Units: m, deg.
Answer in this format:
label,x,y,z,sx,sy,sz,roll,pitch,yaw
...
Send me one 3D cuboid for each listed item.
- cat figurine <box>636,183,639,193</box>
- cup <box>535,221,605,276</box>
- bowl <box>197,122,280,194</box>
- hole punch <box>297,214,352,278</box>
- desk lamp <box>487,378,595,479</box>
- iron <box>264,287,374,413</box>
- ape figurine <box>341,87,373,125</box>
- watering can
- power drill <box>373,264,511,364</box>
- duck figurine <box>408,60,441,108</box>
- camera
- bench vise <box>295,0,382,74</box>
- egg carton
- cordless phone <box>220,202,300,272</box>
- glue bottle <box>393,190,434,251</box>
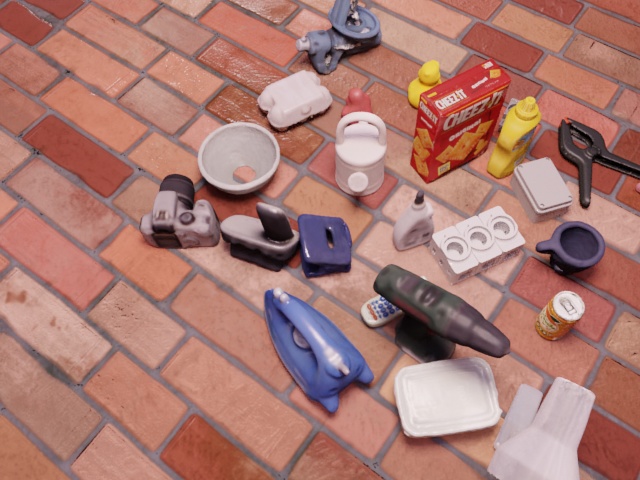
label,x,y,z,sx,sy,sz,roll,pitch,yaw
cat figurine,0.696,-0.122,1.101,0.128,0.118,0.067,-13,62,-5
cup,0.444,0.026,1.045,0.117,0.095,0.091,-3,62,1
bowl,-0.161,-0.155,1.173,0.167,0.075,0.167,-1,62,2
hole punch,0.010,0.004,1.074,0.101,0.091,0.108,-9,62,-3
desk lamp,0.324,0.295,0.840,0.117,0.214,0.203,26,66,15
iron,-0.025,0.155,0.967,0.119,0.141,0.257,-36,67,-16
ape figurine,0.079,-0.290,1.226,0.078,0.092,0.076,-28,65,-12
watering can,0.081,-0.170,1.105,0.101,0.194,0.172,-16,63,-6
power drill,0.187,0.138,0.931,0.229,0.208,0.076,35,69,19
duck figurine,0.235,-0.346,1.254,0.077,0.086,0.105,21,65,13
camera,-0.270,-0.064,1.114,0.143,0.101,0.137,0,62,2
bench vise,0.051,-0.475,1.252,0.121,0.220,0.208,39,70,20
egg carton,-0.054,-0.304,1.251,0.150,0.069,0.107,-28,65,-12
cordless phone,-0.114,-0.031,1.044,0.147,0.185,0.094,14,64,10
glue bottle,0.176,-0.040,1.045,0.078,0.173,0.037,-17,63,-7
